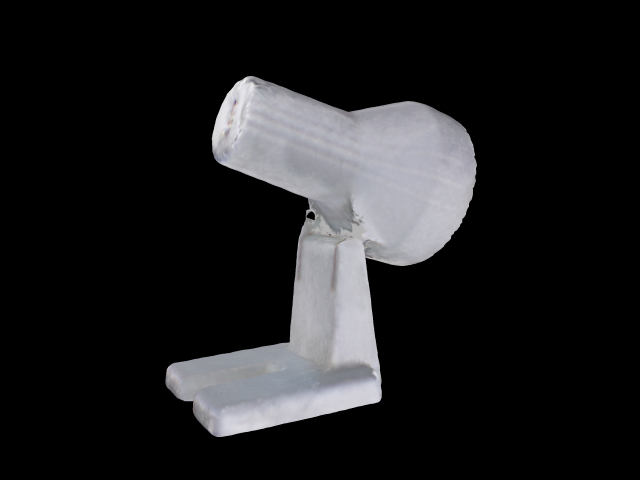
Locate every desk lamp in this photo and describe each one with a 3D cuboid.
[{"bbox_3d":[0.004,0.001,0.400,0.204,0.213,0.117,-3,6,-33],"label":"desk lamp"}]
